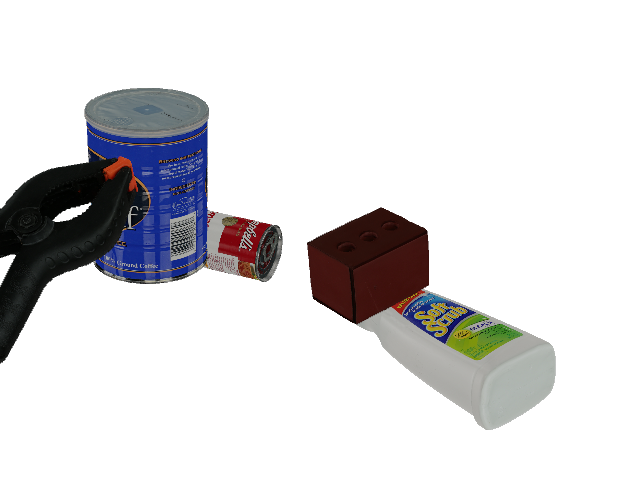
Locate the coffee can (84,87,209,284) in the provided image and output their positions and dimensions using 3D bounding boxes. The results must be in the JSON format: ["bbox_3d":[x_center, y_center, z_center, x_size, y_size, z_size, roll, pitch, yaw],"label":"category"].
[{"bbox_3d":[-0.147,-0.048,0.916,0.103,0.140,0.103,2,27,-1],"label":"coffee can"}]

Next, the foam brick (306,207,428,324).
[{"bbox_3d":[0.037,0.018,0.802,0.078,0.051,0.053,-26,36,-32],"label":"foam brick"}]

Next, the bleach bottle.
[{"bbox_3d":[0.107,0.095,1.054,0.102,0.068,0.251,-22,30,-32],"label":"bleach bottle"}]

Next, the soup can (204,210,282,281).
[{"bbox_3d":[-0.104,0.005,1.251,0.102,0.068,0.068,13,4,20],"label":"soup can"}]

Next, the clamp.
[{"bbox_3d":[-0.196,-0.002,0.686,0.120,0.039,0.171,31,55,17],"label":"clamp"}]
